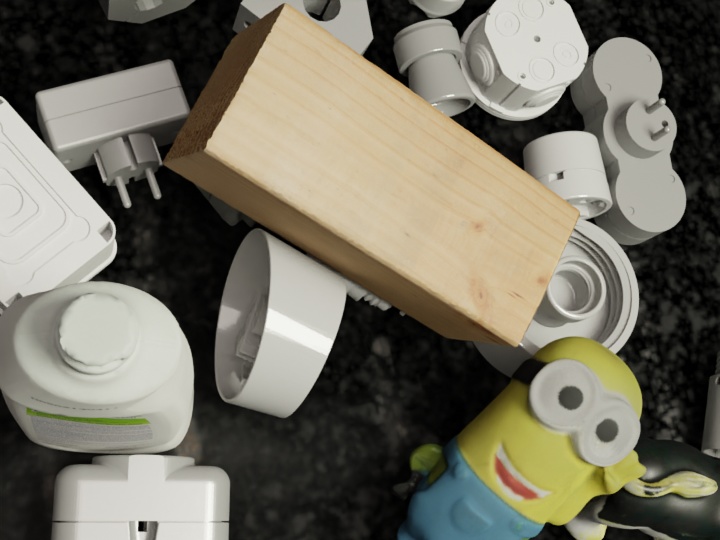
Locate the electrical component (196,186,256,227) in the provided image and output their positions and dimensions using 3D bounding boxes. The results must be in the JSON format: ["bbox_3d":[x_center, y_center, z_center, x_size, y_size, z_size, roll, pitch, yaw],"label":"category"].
[{"bbox_3d":[-0.054,-0.077,0.664,0.096,0.062,0.061,-39,89,-19],"label":"electrical component"}]

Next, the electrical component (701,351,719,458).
[{"bbox_3d":[0.255,0.085,0.719,0.043,0.043,0.081,15,74,-11],"label":"electrical component"}]

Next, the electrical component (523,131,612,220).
[{"bbox_3d":[0.136,-0.061,0.716,0.055,0.055,0.047,-1,74,-15],"label":"electrical component"}]

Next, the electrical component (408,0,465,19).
[{"bbox_3d":[0.058,-0.199,0.721,0.043,0.062,0.043,3,77,-14],"label":"electrical component"}]

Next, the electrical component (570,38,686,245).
[{"bbox_3d":[0.188,-0.092,0.725,0.052,0.074,0.138,-5,79,-15],"label":"electrical component"}]

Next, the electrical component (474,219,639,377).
[{"bbox_3d":[0.126,0.017,0.691,0.108,0.060,0.108,3,77,-14],"label":"electrical component"}]

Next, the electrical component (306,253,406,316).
[{"bbox_3d":[0.000,0.000,0.672,0.078,0.040,0.040,39,71,-4],"label":"electrical component"}]

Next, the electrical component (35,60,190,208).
[{"bbox_3d":[-0.143,-0.075,0.648,0.083,0.047,0.075,-18,83,-18],"label":"electrical component"}]

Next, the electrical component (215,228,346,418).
[{"bbox_3d":[-0.051,0.033,0.623,0.064,0.099,0.099,25,73,-15],"label":"electrical component"}]

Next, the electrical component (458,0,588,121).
[{"bbox_3d":[0.110,-0.146,0.729,0.080,0.051,0.080,3,76,-14],"label":"electrical component"}]

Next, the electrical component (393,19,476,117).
[{"bbox_3d":[0.049,-0.132,0.713,0.045,0.045,0.055,-11,80,-17],"label":"electrical component"}]

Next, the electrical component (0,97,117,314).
[{"bbox_3d":[-0.202,-0.032,0.617,0.078,0.057,0.113,-42,90,-19],"label":"electrical component"}]

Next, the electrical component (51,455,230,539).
[{"bbox_3d":[-0.122,0.135,0.602,0.095,0.054,0.059,3,77,-14],"label":"electrical component"}]
